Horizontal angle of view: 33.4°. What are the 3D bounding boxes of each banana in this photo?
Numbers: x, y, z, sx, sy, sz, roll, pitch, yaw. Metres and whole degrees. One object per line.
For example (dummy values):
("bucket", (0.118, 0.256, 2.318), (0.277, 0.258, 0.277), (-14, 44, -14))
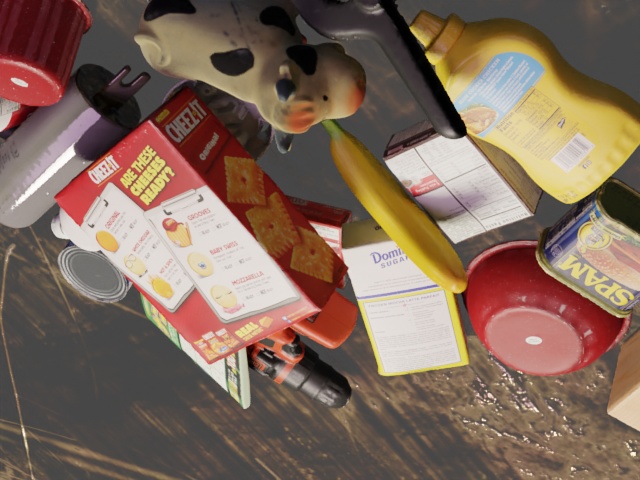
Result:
("banana", (0.063, -0.026, 0.928), (0.037, 0.069, 0.198), (-43, 72, 11))

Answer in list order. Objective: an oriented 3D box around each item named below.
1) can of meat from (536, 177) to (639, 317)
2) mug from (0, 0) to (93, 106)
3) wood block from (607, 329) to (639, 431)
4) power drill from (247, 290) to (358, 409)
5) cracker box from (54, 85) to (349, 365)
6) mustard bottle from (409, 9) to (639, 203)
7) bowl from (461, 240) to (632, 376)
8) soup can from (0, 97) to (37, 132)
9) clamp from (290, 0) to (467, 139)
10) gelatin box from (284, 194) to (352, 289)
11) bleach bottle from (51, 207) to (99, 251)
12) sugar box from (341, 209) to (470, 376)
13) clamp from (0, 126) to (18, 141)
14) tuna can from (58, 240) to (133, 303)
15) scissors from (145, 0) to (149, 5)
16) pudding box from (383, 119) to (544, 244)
("can of meat", (0.249, 0.006, 0.899), (0.102, 0.057, 0.084), (32, 135, -7))
("mug", (-0.257, -0.167, 0.948), (0.093, 0.081, 0.117), (13, 158, -6))
("wood block", (0.345, 0.089, 0.908), (0.091, 0.090, 0.206), (28, 139, -1))
("power drill", (-0.026, 0.101, 1.106), (0.184, 0.057, 0.188), (32, 151, -3))
("cracker box", (-0.104, -0.007, 0.937), (0.164, 0.072, 0.213), (-29, 107, 42))
("mustard bottle", (0.150, -0.115, 0.825), (0.191, 0.058, 0.096), (34, 131, -8))
("bowl", (0.204, 0.076, 0.993), (0.162, 0.055, 0.162), (14, 136, 14))
("soup can", (-0.312, -0.133, 0.999), (0.069, 0.102, 0.068), (10, 114, 24))
("clamp", (0.052, -0.192, 0.788), (0.210, 0.036, 0.165), (33, 113, 19))
("gelatin box", (-0.007, 0.001, 1.044), (0.073, 0.030, 0.089), (14, 137, 16))
("bleach bottle", (-0.173, -0.021, 1.084), (0.251, 0.068, 0.102), (-7, 128, 35))
("sugar box", (0.084, 0.053, 1.024), (0.093, 0.048, 0.176), (-10, 127, 10))
("clamp", (-0.289, -0.098, 1.083), (0.172, 0.039, 0.120), (-7, 126, 22))
("tuna can", (-0.246, 0.028, 1.190), (0.086, 0.033, 0.086), (14, 137, 14))
("scissors", (-0.165, -0.240, 0.883), (0.096, 0.016, 0.202), (57, 173, 24))
("pudding box", (0.122, -0.056, 0.915), (0.090, 0.039, 0.113), (-22, 121, 42))
